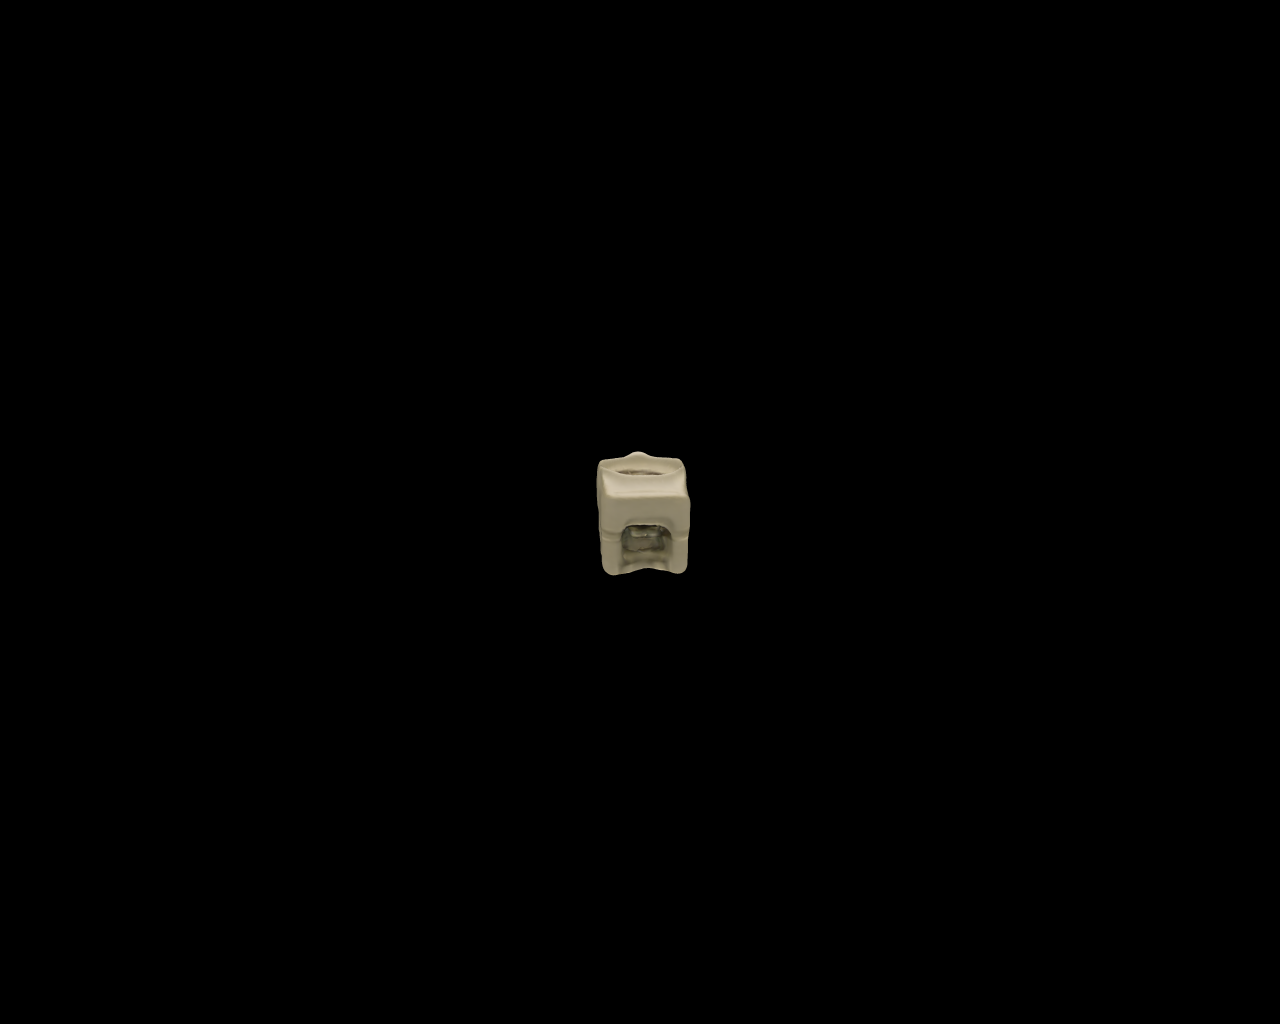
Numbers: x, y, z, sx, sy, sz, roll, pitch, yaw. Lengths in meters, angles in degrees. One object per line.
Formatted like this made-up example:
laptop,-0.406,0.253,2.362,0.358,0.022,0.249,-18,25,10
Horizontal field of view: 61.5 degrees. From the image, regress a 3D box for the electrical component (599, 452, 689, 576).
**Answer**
electrical component,0.001,-0.003,0.650,0.050,0.055,0.089,-1,16,-3
